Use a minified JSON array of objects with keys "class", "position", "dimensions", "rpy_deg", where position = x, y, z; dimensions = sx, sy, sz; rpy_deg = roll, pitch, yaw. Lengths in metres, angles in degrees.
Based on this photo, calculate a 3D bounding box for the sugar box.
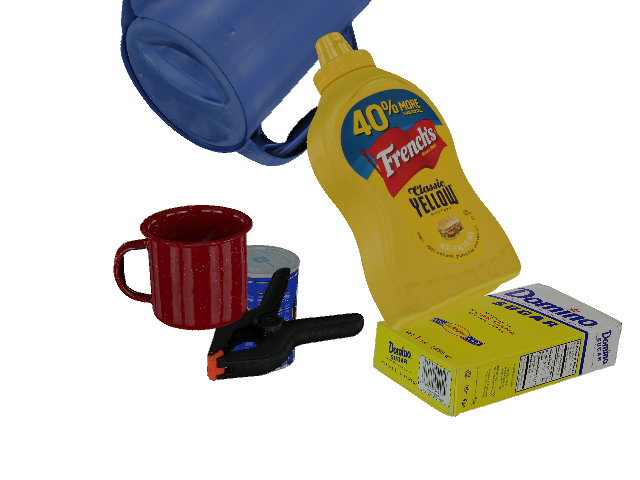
[{"class":"sugar box","position":[0.138,0.079,0.824],"dimensions":[0.175,0.048,0.093],"rpy_deg":[-13,27,-33]}]

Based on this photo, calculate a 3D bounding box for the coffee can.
[{"class":"coffee can","position":[-0.081,0.089,1.407],"dimensions":[0.103,0.140,0.103],"rpy_deg":[2,20,-1]}]

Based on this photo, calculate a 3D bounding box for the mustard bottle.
[{"class":"mustard bottle","position":[0.045,-0.046,0.672],"dimensions":[0.096,0.192,0.058],"rpy_deg":[-20,-12,-29]}]

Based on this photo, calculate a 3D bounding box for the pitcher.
[{"class":"pitcher","position":[-0.035,-0.188,0.900],"dimensions":[0.145,0.149,0.242],"rpy_deg":[25,58,31]}]

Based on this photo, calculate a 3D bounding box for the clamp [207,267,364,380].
[{"class":"clamp","position":[-0.054,0.085,1.087],"dimensions":[0.171,0.039,0.120],"rpy_deg":[-21,38,-33]}]

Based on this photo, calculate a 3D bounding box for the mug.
[{"class":"mug","position":[-0.114,0.024,0.896],"dimensions":[0.117,0.081,0.093],"rpy_deg":[-4,22,-11]}]
